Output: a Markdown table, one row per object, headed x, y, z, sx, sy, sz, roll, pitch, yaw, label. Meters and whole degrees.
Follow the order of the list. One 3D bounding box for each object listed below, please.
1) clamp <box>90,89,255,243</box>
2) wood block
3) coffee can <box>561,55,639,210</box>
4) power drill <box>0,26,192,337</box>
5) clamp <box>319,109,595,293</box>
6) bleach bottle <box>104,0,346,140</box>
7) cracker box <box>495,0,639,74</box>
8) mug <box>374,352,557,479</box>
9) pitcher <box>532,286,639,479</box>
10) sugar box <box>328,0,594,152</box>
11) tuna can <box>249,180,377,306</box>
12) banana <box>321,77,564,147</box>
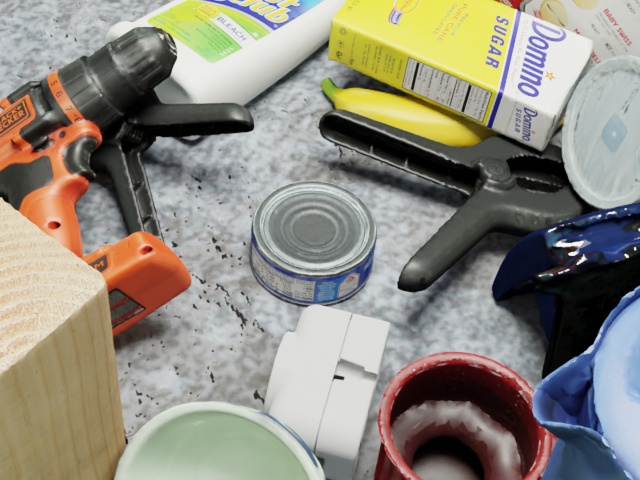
| x | y | z | sx | sy | sz | roll | pitch | yaw | label |
| --- | --- | --- | --- | --- | --- | --- | --- | --- | --- |
| -0.124 | -0.079 | 0.745 | 0.120 | 0.039 | 0.172 | -45 | 63 | 0 | clamp |
| -0.158 | 0.084 | 0.524 | 0.091 | 0.206 | 0.090 | 34 | 55 | 20 | wood block |
| 0.253 | -0.068 | 0.731 | 0.140 | 0.103 | 0.103 | 2 | 48 | -27 | coffee can |
| -0.148 | -0.033 | 0.681 | 0.184 | 0.057 | 0.188 | -34 | 55 | 9 | power drill |
| 0.114 | -0.028 | 0.732 | 0.209 | 0.036 | 0.164 | 1 | 46 | -18 | clamp |
| -0.046 | -0.179 | 0.846 | 0.103 | 0.068 | 0.250 | 36 | 54 | 17 | bleach bottle |
| 0.213 | -0.210 | 0.770 | 0.072 | 0.214 | 0.164 | -35 | 83 | -30 | cracker box |
| 0.086 | 0.124 | 0.595 | 0.117 | 0.081 | 0.093 | 3 | 50 | -3 | mug |
| 0.168 | 0.136 | 0.487 | 0.144 | 0.243 | 0.149 | -32 | 60 | -27 | pitcher |
| 0.103 | -0.140 | 0.784 | 0.176 | 0.048 | 0.093 | 23 | 54 | 14 | sugar box |
| -0.005 | 0.001 | 0.719 | 0.086 | 0.034 | 0.086 | 3 | 51 | -3 | tuna can |
| 0.097 | -0.096 | 0.806 | 0.198 | 0.037 | 0.069 | 6 | 51 | 0 | banana |
